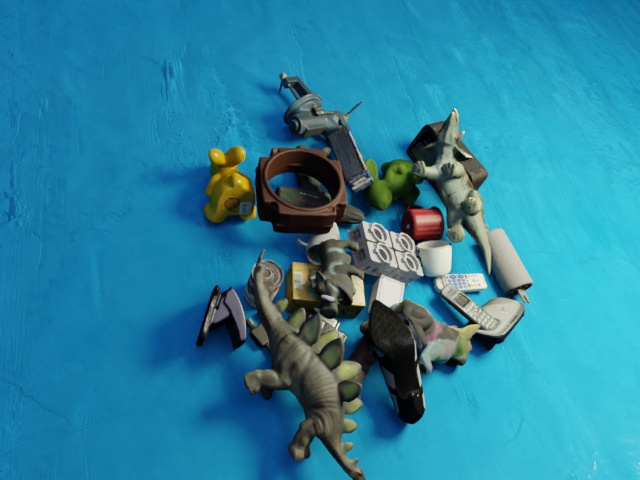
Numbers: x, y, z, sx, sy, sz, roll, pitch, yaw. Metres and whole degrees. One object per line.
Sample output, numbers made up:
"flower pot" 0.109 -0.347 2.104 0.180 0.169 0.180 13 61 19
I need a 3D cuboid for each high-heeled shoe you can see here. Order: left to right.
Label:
"high-heeled shoe" 0.160 0.255 1.128 0.086 0.145 0.249 -14 60 -2

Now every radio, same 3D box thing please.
"radio" 0.358 -0.217 1.516 0.073 0.131 0.230 -22 68 -33

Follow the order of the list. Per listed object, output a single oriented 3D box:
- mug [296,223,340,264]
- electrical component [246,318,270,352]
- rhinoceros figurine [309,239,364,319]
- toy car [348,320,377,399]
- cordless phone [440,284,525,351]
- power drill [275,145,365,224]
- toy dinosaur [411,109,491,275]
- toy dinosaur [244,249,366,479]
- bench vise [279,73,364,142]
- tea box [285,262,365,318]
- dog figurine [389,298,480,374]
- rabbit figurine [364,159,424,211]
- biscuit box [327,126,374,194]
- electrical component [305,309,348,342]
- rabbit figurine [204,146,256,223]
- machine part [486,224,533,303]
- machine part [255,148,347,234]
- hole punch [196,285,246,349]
"mug" -0.003 -0.004 1.281 0.110 0.080 0.107 13 44 -8
"electrical component" -0.114 0.194 1.138 0.063 0.021 0.094 -32 73 -34
"rhinoceros figurine" 0.032 0.078 1.151 0.112 0.073 0.190 12 53 -14
"toy car" 0.089 0.255 1.129 0.202 0.053 0.089 -48 120 -37
"cordless phone" 0.389 0.161 1.310 0.184 0.088 0.146 43 54 15
"power drill" -0.003 -0.136 1.372 0.232 0.086 0.207 5 64 -15
"toy dinosaur" 0.353 -0.116 1.357 0.192 0.131 0.404 -20 90 -54
"toy dinosaur" -0.037 0.245 1.031 0.198 0.105 0.471 -34 80 -2
"bench vise" -0.025 -0.372 1.491 0.223 0.129 0.241 -25 73 -34
"tea box" 0.010 0.113 1.209 0.170 0.068 0.098 10 55 -15
"dog figurine" 0.258 0.205 1.199 0.219 0.108 0.191 -16 88 -39
"rabbit figurine" 0.176 -0.149 1.411 0.159 0.121 0.170 39 50 16
"biscuit box" 0.078 -0.212 1.395 0.063 0.059 0.203 -29 46 13
"electrical component" -0.010 0.214 1.141 0.115 0.058 0.134 34 53 1
"rabbit figurine" -0.224 -0.144 1.261 0.122 0.162 0.173 -10 44 -12
"machine part" 0.486 0.058 1.414 0.079 0.079 0.243 -8 62 -24
"machine part" -0.045 -0.117 1.243 0.201 0.087 0.201 0 57 -13
"hole punch" -0.189 0.157 1.073 0.092 0.142 0.116 13 68 -10
